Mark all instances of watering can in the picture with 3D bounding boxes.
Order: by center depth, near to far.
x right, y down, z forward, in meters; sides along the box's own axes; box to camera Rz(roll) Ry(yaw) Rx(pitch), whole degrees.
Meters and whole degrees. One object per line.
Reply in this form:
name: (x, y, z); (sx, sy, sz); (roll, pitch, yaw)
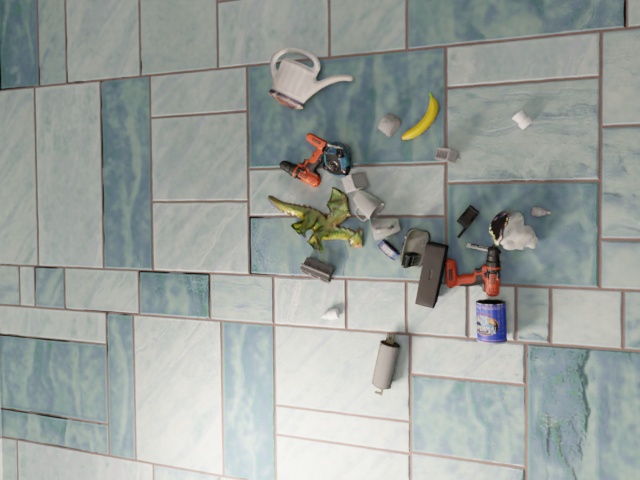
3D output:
watering can: (-0.059, -0.613, 2.005); (0.349, 0.104, 0.222); (28, 101, 16)

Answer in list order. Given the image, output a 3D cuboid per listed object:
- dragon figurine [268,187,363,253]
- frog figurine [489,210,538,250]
dragon figurine: (0.006, -0.102, 2.020); (0.243, 0.121, 0.413); (-43, 80, -3)
frog figurine: (0.681, -0.031, 1.798); (0.159, 0.122, 0.138); (11, 88, -19)
